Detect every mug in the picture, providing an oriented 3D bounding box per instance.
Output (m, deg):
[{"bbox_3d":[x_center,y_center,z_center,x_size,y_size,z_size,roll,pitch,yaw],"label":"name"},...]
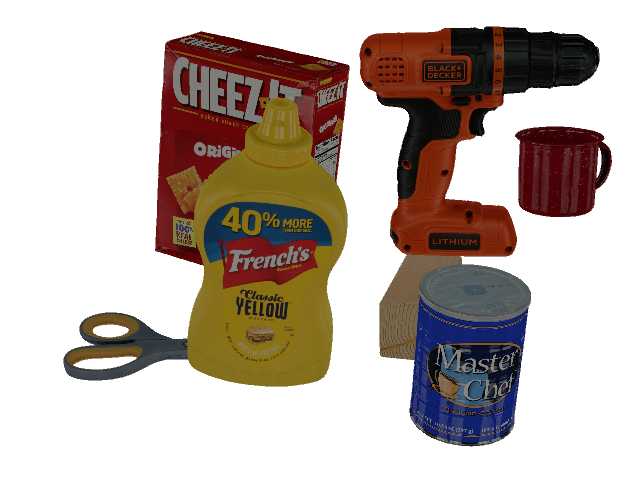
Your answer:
[{"bbox_3d":[0.266,-0.076,1.157,0.117,0.081,0.093,-11,20,-27],"label":"mug"}]

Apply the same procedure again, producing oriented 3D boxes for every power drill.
[{"bbox_3d":[0.125,-0.080,0.861,0.184,0.188,0.057,1,26,7],"label":"power drill"}]

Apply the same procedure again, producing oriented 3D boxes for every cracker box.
[{"bbox_3d":[-0.070,-0.073,1.008,0.164,0.214,0.072,17,26,22],"label":"cracker box"}]

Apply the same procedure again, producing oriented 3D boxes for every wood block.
[{"bbox_3d":[0.155,0.097,1.612,0.091,0.090,0.205,4,20,15],"label":"wood block"}]

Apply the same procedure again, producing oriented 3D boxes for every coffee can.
[{"bbox_3d":[0.140,0.107,1.009,0.103,0.140,0.103,2,25,-1],"label":"coffee can"}]

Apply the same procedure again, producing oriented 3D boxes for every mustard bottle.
[{"bbox_3d":[-0.032,0.001,0.677,0.096,0.192,0.058,7,29,0],"label":"mustard bottle"}]

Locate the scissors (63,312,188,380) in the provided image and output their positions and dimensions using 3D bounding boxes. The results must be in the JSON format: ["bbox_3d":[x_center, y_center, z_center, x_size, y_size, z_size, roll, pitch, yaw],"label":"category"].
[{"bbox_3d":[-0.133,0.088,0.970,0.201,0.016,0.096,-8,34,-16],"label":"scissors"}]
